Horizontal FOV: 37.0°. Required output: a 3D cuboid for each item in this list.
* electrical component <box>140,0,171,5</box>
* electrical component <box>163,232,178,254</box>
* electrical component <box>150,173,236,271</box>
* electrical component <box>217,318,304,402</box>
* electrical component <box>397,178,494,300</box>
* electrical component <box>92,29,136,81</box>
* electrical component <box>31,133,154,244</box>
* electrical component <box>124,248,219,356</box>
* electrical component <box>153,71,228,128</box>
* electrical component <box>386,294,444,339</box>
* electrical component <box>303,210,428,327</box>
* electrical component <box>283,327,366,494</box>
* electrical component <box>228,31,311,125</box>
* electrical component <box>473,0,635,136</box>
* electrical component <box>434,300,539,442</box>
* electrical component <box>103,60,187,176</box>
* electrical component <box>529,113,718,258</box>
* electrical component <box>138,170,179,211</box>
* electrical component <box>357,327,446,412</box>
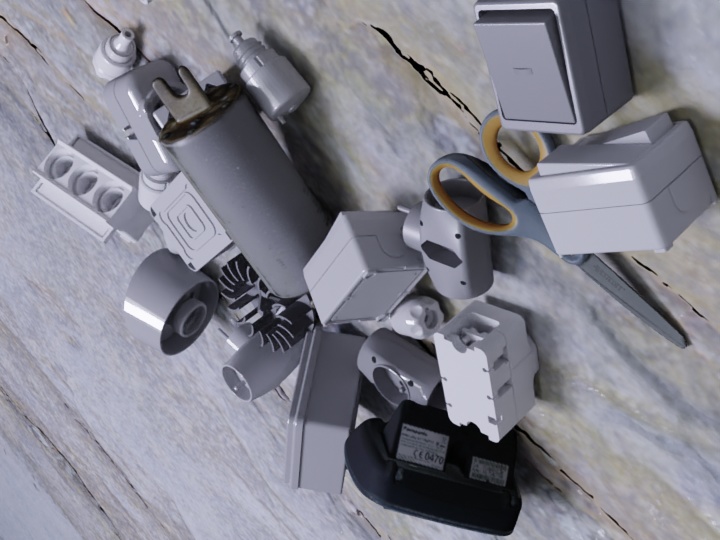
[{"bbox_3d":[-0.145,-0.227,0.823,0.048,0.062,0.048,43,162,18],"label":"electrical component"},{"bbox_3d":[-0.175,-0.037,1.063,0.040,0.040,0.078,50,148,4],"label":"electrical component"},{"bbox_3d":[-0.133,-0.056,0.978,0.078,0.057,0.113,55,147,-3],"label":"electrical component"},{"bbox_3d":[-0.105,0.078,1.050,0.079,0.077,0.044,41,146,18],"label":"electrical component"},{"bbox_3d":[0.058,-0.027,0.780,0.079,0.043,0.077,23,136,38],"label":"electrical component"},{"bbox_3d":[-0.219,-0.197,0.973,0.035,0.035,0.061,53,145,-1],"label":"electrical component"},{"bbox_3d":[-0.272,-0.080,1.115,0.121,0.078,0.063,31,170,30],"label":"electrical component"},{"bbox_3d":[-0.194,0.035,1.104,0.064,0.099,0.099,31,142,20],"label":"electrical component"},{"bbox_3d":[-0.133,-0.127,0.911,0.047,0.066,0.077,56,176,-5],"label":"electrical component"},{"bbox_3d":[0.037,0.036,0.874,0.061,0.035,0.035,10,128,50],"label":"electrical component"},{"bbox_3d":[0.000,0.000,0.837,0.096,0.062,0.061,-51,52,46],"label":"electrical component"},{"bbox_3d":[-0.031,0.128,0.970,0.056,0.108,0.108,9,137,2],"label":"electrical component"},{"bbox_3d":[-0.073,-0.151,0.829,0.078,0.040,0.040,51,147,4],"label":"electrical component"},{"bbox_3d":[0.111,-0.117,0.614,0.062,0.061,0.096,12,130,45],"label":"electrical component"},{"bbox_3d":[0.098,0.074,0.814,0.050,0.056,0.089,20,135,40],"label":"electrical component"},{"bbox_3d":[-0.179,-0.136,0.963,0.059,0.054,0.095,-3,118,52],"label":"electrical component"},{"bbox_3d":[0.147,-0.049,0.632,0.096,0.062,0.061,-3,118,52],"label":"electrical component"},{"bbox_3d":[-0.192,-0.089,1.035,0.040,0.040,0.078,42,146,17],"label":"electrical component"},{"bbox_3d":[0.040,0.098,0.919,0.077,0.044,0.079,31,142,30],"label":"electrical component"}]
